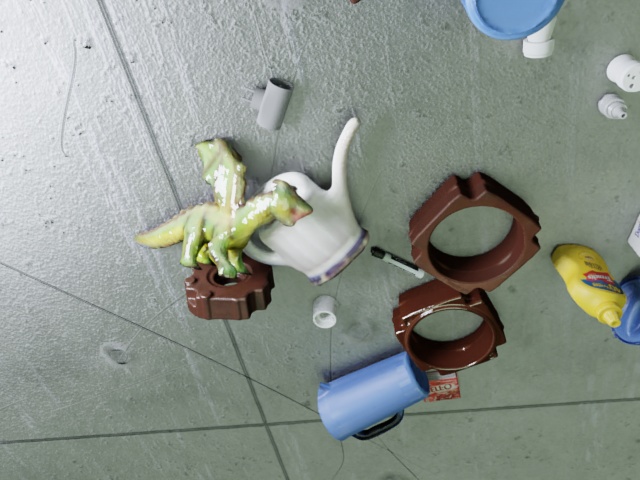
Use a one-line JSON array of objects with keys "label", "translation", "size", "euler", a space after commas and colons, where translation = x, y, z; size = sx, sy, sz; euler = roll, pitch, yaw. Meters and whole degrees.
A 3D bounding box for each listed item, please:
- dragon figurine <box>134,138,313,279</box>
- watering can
[{"label": "dragon figurine", "translation": [-0.197, -0.064, 0.938], "size": [0.412, 0.122, 0.242], "euler": [13, 96, 30]}, {"label": "watering can", "translation": [0.003, -0.047, 0.941], "size": [0.222, 0.106, 0.343], "euler": [41, 118, -19]}]
